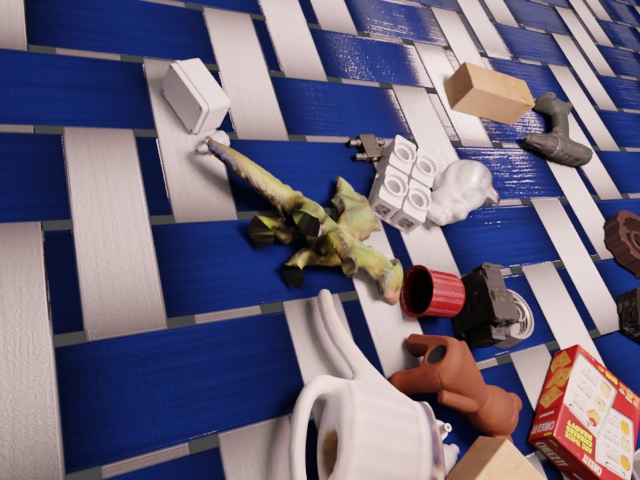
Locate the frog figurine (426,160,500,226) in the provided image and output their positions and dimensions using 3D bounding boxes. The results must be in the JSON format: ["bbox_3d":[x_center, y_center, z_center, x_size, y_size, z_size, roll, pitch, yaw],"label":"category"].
[{"bbox_3d":[0.275,-0.099,1.061,0.160,0.120,0.140,-16,37,-26],"label":"frog figurine"}]

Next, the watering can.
[{"bbox_3d":[0.068,0.245,0.738,0.223,0.102,0.356,20,51,-17],"label":"watering can"}]

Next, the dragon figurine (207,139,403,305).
[{"bbox_3d":[0.003,-0.046,0.906,0.412,0.120,0.246,51,34,6],"label":"dragon figurine"}]
